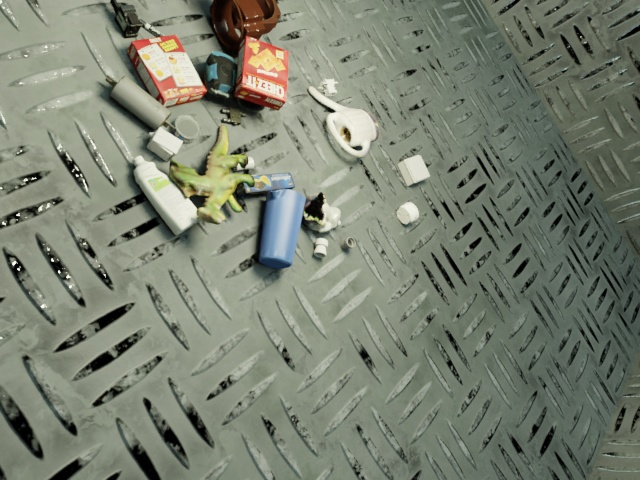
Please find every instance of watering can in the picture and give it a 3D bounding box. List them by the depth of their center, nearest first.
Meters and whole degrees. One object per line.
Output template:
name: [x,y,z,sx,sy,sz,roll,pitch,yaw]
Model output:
watering can: [0.106,-0.480,2.046,0.226,0.102,0.350,-20,75,-40]

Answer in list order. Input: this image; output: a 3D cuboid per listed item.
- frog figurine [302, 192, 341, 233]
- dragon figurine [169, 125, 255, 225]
frog figurine: [0.006,-0.092,1.827,0.139,0.122,0.158,69,14,16]
dragon figurine: [-0.344,-0.210,1.581,0.243,0.120,0.418,3,53,-41]
